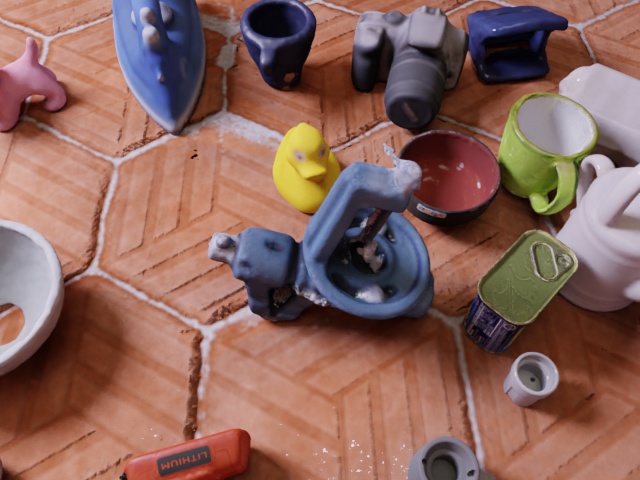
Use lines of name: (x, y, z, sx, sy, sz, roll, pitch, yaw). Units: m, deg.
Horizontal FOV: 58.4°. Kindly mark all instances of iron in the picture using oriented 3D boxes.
iron: (-0.206, -0.272, 0.710, 0.119, 0.141, 0.258, -12, 59, -8)

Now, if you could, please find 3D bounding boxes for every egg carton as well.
egg carton: (0.347, -0.143, 0.679, 0.150, 0.069, 0.107, 29, 63, 16)

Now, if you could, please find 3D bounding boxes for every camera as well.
camera: (0.105, -0.214, 0.701, 0.143, 0.101, 0.137, 11, 59, 6)

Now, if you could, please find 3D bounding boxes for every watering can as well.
watering can: (0.294, -0.012, 0.525, 0.101, 0.194, 0.172, -32, 64, -18)

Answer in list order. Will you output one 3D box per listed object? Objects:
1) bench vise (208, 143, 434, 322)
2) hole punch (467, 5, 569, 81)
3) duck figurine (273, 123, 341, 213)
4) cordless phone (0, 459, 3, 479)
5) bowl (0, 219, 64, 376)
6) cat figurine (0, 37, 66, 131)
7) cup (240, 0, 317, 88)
bench vise: (0.007, 0.012, 0.493, 0.207, 0.220, 0.121, -11, 59, -7)
hole punch: (0.248, -0.272, 0.745, 0.108, 0.091, 0.101, -9, 59, -6)
duck figurine: (-0.015, -0.093, 0.635, 0.077, 0.086, 0.104, -13, 60, -8)
cordless phone: (-0.321, 0.197, 0.396, 0.094, 0.185, 0.147, 7, 59, 4)
bowl: (-0.316, 0.067, 0.541, 0.167, 0.075, 0.167, 0, 59, 0)
cat figurine: (-0.384, -0.195, 0.675, 0.128, 0.118, 0.067, -32, 64, -18)
cup: (-0.052, -0.228, 0.712, 0.091, 0.095, 0.118, 7, 59, 4)
